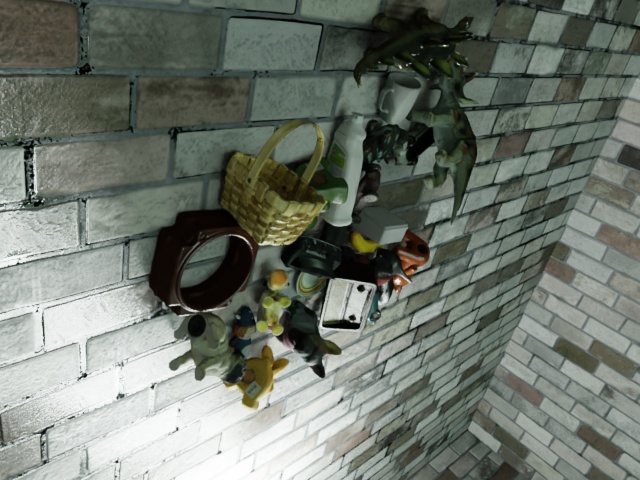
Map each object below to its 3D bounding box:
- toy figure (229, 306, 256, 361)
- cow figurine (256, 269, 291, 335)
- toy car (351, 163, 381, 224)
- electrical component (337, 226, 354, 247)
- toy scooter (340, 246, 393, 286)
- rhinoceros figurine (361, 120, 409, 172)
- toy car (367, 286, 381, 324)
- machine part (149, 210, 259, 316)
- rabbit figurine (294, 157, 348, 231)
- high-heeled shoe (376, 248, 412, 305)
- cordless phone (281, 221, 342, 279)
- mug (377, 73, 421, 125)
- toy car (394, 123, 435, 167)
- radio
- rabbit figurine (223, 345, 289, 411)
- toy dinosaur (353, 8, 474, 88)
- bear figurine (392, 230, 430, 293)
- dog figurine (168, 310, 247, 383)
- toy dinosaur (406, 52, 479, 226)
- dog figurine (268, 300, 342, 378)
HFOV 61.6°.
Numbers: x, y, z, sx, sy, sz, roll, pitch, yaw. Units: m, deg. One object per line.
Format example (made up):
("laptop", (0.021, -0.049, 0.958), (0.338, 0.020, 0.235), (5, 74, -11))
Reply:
("toy figure", (-0.189, 0.236, 1.315), (0.064, 0.058, 0.154), (-74, -177, -70))
("cow figurine", (-0.111, 0.136, 1.300), (0.068, 0.098, 0.167), (10, 109, -15))
("toy car", (0.099, -0.108, 1.296), (0.202, 0.053, 0.089), (125, -28, -66))
("electrical component", (0.051, -0.016, 1.416), (0.094, 0.021, 0.063), (-36, 141, -24))
("toy scooter", (0.105, 0.095, 1.497), (0.184, 0.075, 0.135), (20, 123, -17))
("rhinoceros figurine", (0.142, -0.226, 1.304), (0.190, 0.073, 0.111), (-35, 139, -26))
("toy car", (0.118, 0.176, 1.591), (0.103, 0.109, 0.161), (-12, 120, -22))
("machine part", (-0.228, 0.046, 1.082), (0.201, 0.087, 0.200), (-5, 122, -46))
("rabbit figurine", (-0.030, -0.073, 1.195), (0.159, 0.121, 0.170), (-29, 153, -35))
("high-heeled shoe", (0.172, 0.113, 1.618), (0.249, 0.145, 0.086), (-40, -167, 51))
("cordless phone", (-0.004, -0.004, 1.325), (0.146, 0.089, 0.184), (21, 83, -36))
("mug", (0.175, -0.323, 1.258), (0.109, 0.081, 0.107), (-29, 147, -40))
("toy car", (0.270, -0.270, 1.437), (0.202, 0.056, 0.073), (-41, 137, -21))
("radio", (0.076, 0.156, 1.455), (0.229, 0.131, 0.073), (101, -4, -47))
("rabbit figurine", (-0.164, 0.360, 1.422), (0.162, 0.122, 0.173), (-55, 160, -17))
("toy dinosaur", (0.195, -0.399, 1.114), (0.471, 0.199, 0.104), (-32, 136, -32))
("bear figurine", (0.251, 0.066, 1.667), (0.195, 0.132, 0.120), (-51, -163, 51))
("dog figurine", (-0.229, 0.238, 1.224), (0.190, 0.121, 0.172), (23, 90, -60))
("toy dinosaur", (0.340, -0.253, 1.363), (0.192, 0.131, 0.404), (-17, 99, -23))
("dog figurine", (-0.028, 0.256, 1.380), (0.108, 0.219, 0.191), (-52, 145, 2))
